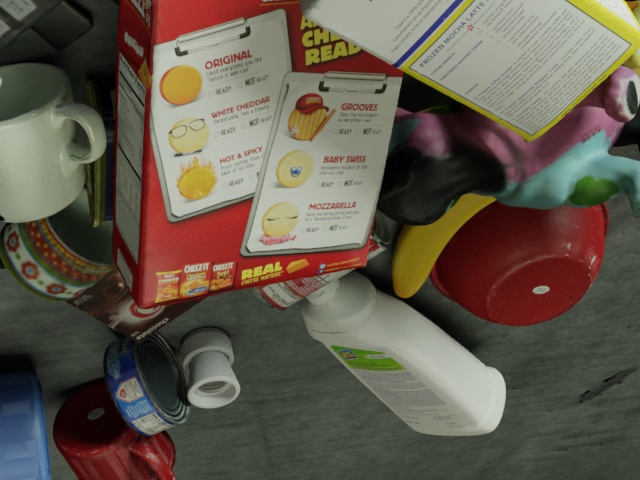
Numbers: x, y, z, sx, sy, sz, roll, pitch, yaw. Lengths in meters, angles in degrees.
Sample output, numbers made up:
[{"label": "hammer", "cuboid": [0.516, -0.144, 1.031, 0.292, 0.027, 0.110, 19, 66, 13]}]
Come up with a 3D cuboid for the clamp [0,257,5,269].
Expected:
[{"label": "clamp", "cuboid": [-0.297, 0.008, 0.734, 0.120, 0.039, 0.171, -51, 132, -25]}]

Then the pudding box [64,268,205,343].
[{"label": "pudding box", "cuboid": [-0.129, 0.023, 0.817, 0.114, 0.039, 0.090, -32, 137, 18]}]

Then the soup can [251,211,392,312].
[{"label": "soup can", "cuboid": [-0.005, 0.001, 0.810, 0.102, 0.068, 0.068, -31, 137, 17]}]

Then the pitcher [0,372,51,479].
[{"label": "pitcher", "cuboid": [-0.342, 0.165, 0.848, 0.242, 0.145, 0.149, -6, -178, -17]}]

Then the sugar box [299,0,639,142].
[{"label": "sugar box", "cuboid": [0.083, -0.126, 0.576, 0.176, 0.048, 0.093, 25, 126, -31]}]

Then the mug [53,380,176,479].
[{"label": "mug", "cuboid": [-0.174, 0.181, 0.930, 0.093, 0.117, 0.081, -46, 141, -26]}]

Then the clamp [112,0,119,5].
[{"label": "clamp", "cuboid": [-0.106, -0.217, 0.559, 0.165, 0.036, 0.209, -34, 137, 22]}]

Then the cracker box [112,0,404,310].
[{"label": "cracker box", "cuboid": [-0.039, -0.073, 0.649, 0.164, 0.072, 0.214, -10, 127, -26]}]

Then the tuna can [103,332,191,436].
[{"label": "tuna can", "cuboid": [-0.143, 0.118, 0.884, 0.034, 0.086, 0.086, -24, 138, 12]}]

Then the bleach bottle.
[{"label": "bleach bottle", "cuboid": [0.065, 0.092, 0.924, 0.103, 0.068, 0.250, -7, 145, 33]}]

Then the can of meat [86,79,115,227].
[{"label": "can of meat", "cuboid": [-0.113, -0.059, 0.718, 0.083, 0.057, 0.102, -4, 138, -16]}]

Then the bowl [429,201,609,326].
[{"label": "bowl", "cuboid": [0.176, 0.024, 0.901, 0.162, 0.055, 0.162, -9, 139, -8]}]

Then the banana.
[{"label": "banana", "cuboid": [0.114, -0.021, 0.832, 0.198, 0.037, 0.069, -36, 104, 32]}]
